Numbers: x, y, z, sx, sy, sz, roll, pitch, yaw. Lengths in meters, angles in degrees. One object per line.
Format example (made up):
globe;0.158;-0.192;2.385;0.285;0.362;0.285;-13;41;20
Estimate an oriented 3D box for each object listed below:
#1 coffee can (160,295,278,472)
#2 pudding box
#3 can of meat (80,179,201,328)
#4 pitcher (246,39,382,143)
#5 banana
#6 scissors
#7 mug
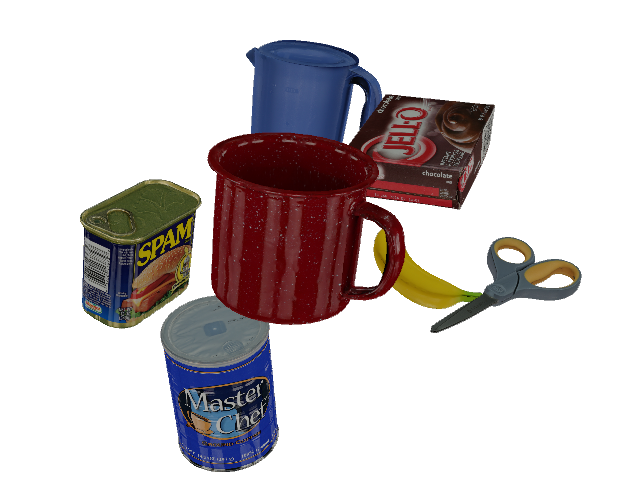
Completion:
coffee can;-0.096;0.139;1.040;0.103;0.140;0.103;-2;34;1
pudding box;0.075;-0.069;0.802;0.090;0.039;0.113;9;32;18
can of meat;-0.143;0.010;0.847;0.057;0.084;0.101;23;32;22
pitcher;-0.021;-0.128;1.375;0.144;0.243;0.149;-2;25;-22
banana;0.101;0.032;1.200;0.069;0.037;0.198;2;24;-29
scissors;0.148;0.036;0.950;0.201;0.016;0.096;-9;38;-34
mug;-0.007;-0.003;0.586;0.117;0.081;0.093;17;27;22
